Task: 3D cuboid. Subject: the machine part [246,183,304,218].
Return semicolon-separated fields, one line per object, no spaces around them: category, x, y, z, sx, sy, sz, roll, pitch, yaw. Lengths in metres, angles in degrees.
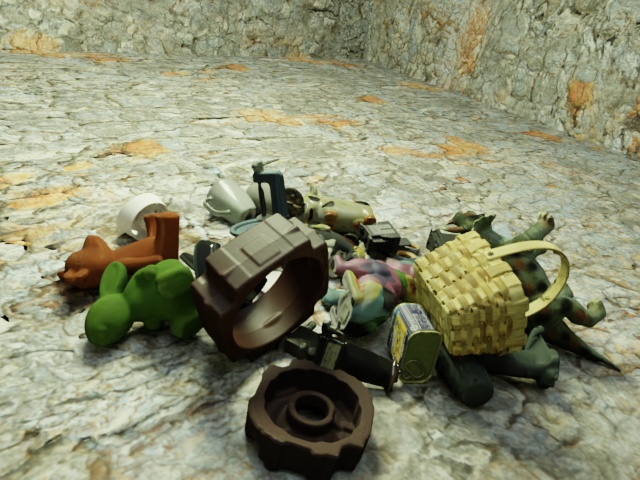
machine part;-0.106;-0.090;1.228;0.079;0.079;0.243;-6;12;-28

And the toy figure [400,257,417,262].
toy figure;0.233;0.066;1.126;0.154;0.064;0.058;4;-9;-22

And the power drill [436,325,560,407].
power drill;0.281;0.178;0.911;0.207;0.085;0.232;10;29;-9

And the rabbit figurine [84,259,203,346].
rabbit figurine;-0.290;0.093;0.840;0.170;0.121;0.159;-25;41;-26

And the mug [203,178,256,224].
mug;-0.204;-0.080;1.225;0.107;0.080;0.109;38;33;25

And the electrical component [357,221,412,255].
electrical component;0.151;-0.005;1.204;0.119;0.047;0.075;-2;34;-14

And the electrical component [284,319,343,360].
electrical component;-0.011;0.164;0.871;0.078;0.045;0.102;27;32;25

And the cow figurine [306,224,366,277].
cow figurine;0.034;0.022;1.097;0.167;0.098;0.068;16;22;10

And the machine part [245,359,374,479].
machine part;-0.013;0.237;0.724;0.179;0.056;0.179;9;27;-5

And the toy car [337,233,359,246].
toy car;-0.002;-0.004;1.182;0.202;0.053;0.089;15;25;11

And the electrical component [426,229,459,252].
electrical component;0.312;0.030;1.221;0.115;0.058;0.134;6;28;-5

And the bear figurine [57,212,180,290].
bear figurine;-0.355;0.018;0.949;0.196;0.131;0.120;-2;1;-29

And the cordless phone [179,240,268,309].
cordless phone;-0.195;0.045;0.922;0.184;0.146;0.089;27;74;35

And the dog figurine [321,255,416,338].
dog figurine;0.124;0.096;0.984;0.219;0.108;0.192;3;28;-21

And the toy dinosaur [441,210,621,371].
toy dinosaur;0.381;0.091;0.994;0.192;0.131;0.405;-25;73;-7

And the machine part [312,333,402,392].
machine part;0.054;0.193;0.823;0.139;0.084;0.039;15;-5;-10

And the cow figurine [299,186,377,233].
cow figurine;0.030;-0.067;1.277;0.195;0.085;0.127;5;34;-5

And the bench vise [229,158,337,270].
bench vise;-0.081;-0.033;1.025;0.224;0.240;0.129;0;18;23

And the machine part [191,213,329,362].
machine part;-0.086;0.072;0.815;0.201;0.201;0.087;-35;56;-25
